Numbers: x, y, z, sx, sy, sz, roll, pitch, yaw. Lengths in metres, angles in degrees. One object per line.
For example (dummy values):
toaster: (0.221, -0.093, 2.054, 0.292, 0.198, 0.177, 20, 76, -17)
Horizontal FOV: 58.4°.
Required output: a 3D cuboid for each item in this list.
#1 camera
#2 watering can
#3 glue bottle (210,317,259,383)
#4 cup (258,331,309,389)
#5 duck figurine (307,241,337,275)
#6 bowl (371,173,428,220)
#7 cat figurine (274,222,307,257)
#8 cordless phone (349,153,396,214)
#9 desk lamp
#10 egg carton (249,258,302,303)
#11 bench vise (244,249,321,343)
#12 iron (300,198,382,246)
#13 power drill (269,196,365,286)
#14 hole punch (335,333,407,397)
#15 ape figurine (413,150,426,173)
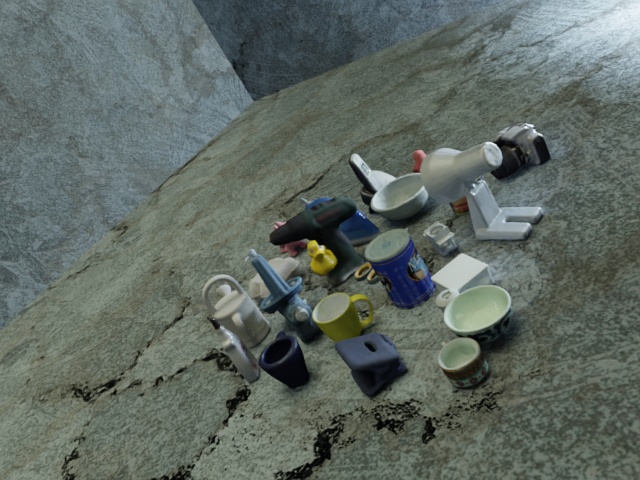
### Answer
camera: (0.475, -0.225, 1.438, 0.137, 0.101, 0.142, -36, 25, -7)
watering can: (-0.217, 0.167, 1.404, 0.101, 0.194, 0.172, -45, 28, -25)
glue bottle: (-0.194, 0.237, 1.275, 0.037, 0.173, 0.078, -32, 25, -1)
cup: (-0.066, 0.253, 1.192, 0.091, 0.095, 0.117, -26, 26, 12)
duck figurine: (-0.003, 0.036, 1.527, 0.077, 0.086, 0.104, -32, 25, 1)
bowl: (0.224, -0.104, 1.536, 0.167, 0.075, 0.167, -26, 26, 14)
cat figurine: (-0.097, -0.016, 1.692, 0.067, 0.118, 0.127, -41, 27, -19)
cordless phone: (0.149, -0.185, 1.639, 0.094, 0.185, 0.147, -20, 28, 25)
desk lamp: (0.345, -0.112, 1.248, 0.202, 0.214, 0.118, 0, 40, 49)
egg carton: (-0.121, 0.109, 1.549, 0.107, 0.069, 0.150, -3, 38, 46)
bench vise: (-0.079, 0.114, 1.311, 0.122, 0.220, 0.206, -46, 28, -27)
iron: (0.051, -0.063, 1.581, 0.257, 0.142, 0.119, 1, 40, 49)
power drill: (0.013, 0.005, 1.419, 0.230, 0.209, 0.075, -38, 26, -13)
hole punch: (0.094, 0.218, 1.078, 0.101, 0.091, 0.108, -35, 25, -6)
ape figurine: (0.298, -0.218, 1.640, 0.077, 0.092, 0.076, -16, 30, 31)
